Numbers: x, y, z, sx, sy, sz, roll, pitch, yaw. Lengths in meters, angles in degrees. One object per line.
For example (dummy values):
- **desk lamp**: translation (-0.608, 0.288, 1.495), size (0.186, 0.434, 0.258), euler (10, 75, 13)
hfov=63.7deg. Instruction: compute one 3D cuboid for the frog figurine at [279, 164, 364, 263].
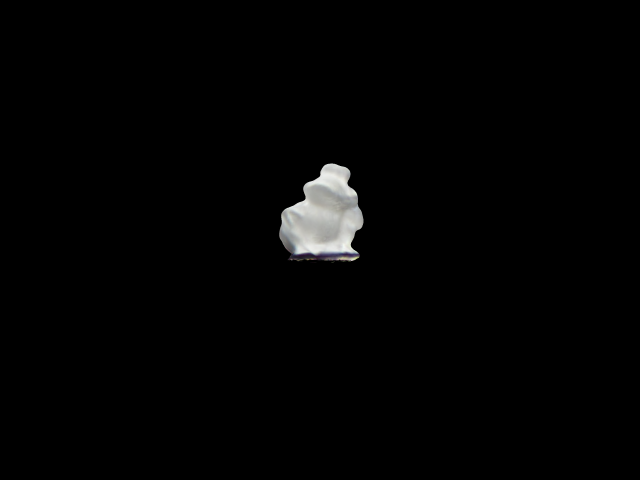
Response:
- **frog figurine**: translation (0.003, -0.043, 0.850), size (0.137, 0.161, 0.122), euler (-1, -8, 7)
